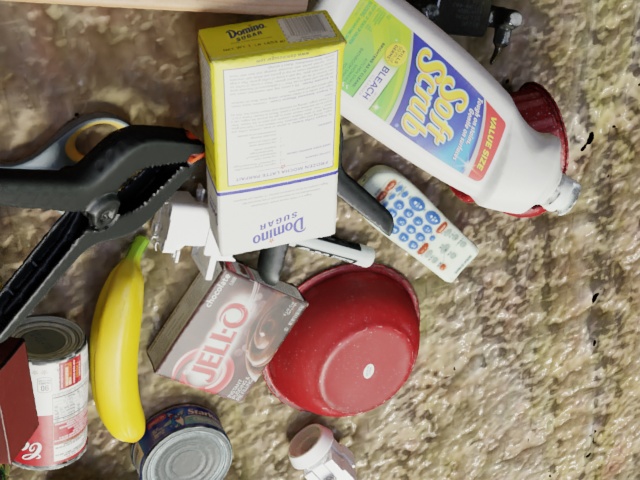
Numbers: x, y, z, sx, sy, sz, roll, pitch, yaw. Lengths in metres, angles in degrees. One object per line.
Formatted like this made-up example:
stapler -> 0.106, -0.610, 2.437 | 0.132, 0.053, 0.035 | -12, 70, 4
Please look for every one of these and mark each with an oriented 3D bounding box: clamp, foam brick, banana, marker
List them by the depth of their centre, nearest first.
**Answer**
clamp -> -0.163, -0.030, 0.737 | 0.209, 0.036, 0.165 | -38, 155, -27
foam brick -> -0.241, 0.115, 0.770 | 0.053, 0.051, 0.078 | 4, 115, 10
clamp -> -0.020, -0.047, 0.845 | 0.120, 0.039, 0.171 | -34, 115, -14
banana -> -0.157, 0.097, 0.855 | 0.069, 0.037, 0.198 | -36, 141, -53
marker -> -0.006, 0.001, 0.903 | 0.120, 0.020, 0.020 | 16, 109, -32

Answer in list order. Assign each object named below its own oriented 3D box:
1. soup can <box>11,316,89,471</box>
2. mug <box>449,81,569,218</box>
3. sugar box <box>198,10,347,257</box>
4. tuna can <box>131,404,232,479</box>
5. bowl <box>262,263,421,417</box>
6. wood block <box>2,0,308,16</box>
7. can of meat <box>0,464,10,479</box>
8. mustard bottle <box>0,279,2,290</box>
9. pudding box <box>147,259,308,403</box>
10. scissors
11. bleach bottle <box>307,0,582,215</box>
soup can -> -0.216, 0.119, 0.835 | 0.068, 0.069, 0.102 | -6, 119, -23
mug -> 0.153, -0.069, 0.888 | 0.081, 0.117, 0.093 | -15, 155, -13
sugar box -> -0.034, -0.071, 0.753 | 0.093, 0.048, 0.176 | -11, 138, -14
tuna can -> -0.121, 0.190, 0.944 | 0.086, 0.034, 0.086 | -12, 122, -20
bowl -> 0.031, 0.103, 0.957 | 0.161, 0.055, 0.162 | -12, 122, -20
wood block -> -0.112, -0.203, 0.690 | 0.205, 0.091, 0.090 | -3, 118, -25
can of meat -> -0.284, 0.180, 0.815 | 0.057, 0.102, 0.084 | -29, 130, 9
mustard bottle -> -0.323, 0.031, 0.735 | 0.191, 0.058, 0.096 | -17, 145, -16
pudding box -> -0.078, 0.074, 0.896 | 0.089, 0.039, 0.113 | 25, 104, -34
scissors -> -0.218, -0.062, 0.764 | 0.201, 0.016, 0.096 | 15, 108, -32
bleach bottle -> 0.095, -0.103, 0.805 | 0.250, 0.068, 0.102 | 32, 100, -11
